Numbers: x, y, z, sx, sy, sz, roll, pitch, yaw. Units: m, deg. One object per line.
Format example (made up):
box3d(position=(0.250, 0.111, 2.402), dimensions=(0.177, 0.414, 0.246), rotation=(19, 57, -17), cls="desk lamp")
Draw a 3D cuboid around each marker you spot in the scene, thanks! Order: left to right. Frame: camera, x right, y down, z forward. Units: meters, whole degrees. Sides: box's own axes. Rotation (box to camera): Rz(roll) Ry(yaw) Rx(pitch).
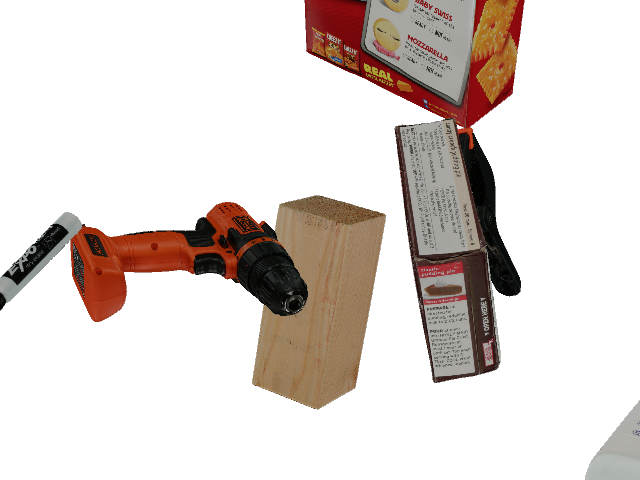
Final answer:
box3d(position=(-0.224, 0.022, 0.811), dimensions=(0.020, 0.020, 0.121), rotation=(0, 38, 35), cls="marker")

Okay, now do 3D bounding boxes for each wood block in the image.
box3d(position=(-0.003, 0.064, 1.167), dimensions=(0.090, 0.206, 0.090), rotation=(17, 17, 26), cls="wood block")

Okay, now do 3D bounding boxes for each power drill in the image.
box3d(position=(-0.121, 0.025, 0.961), dimensions=(0.187, 0.057, 0.185), rotation=(-6, 26, -24), cls="power drill")

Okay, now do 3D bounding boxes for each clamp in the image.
box3d(position=(0.130, -0.009, 0.935), dimensions=(0.039, 0.171, 0.120), rotation=(-10, 15, 30), cls="clamp")

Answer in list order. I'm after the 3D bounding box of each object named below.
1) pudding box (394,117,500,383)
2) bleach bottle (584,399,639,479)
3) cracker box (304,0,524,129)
box3d(position=(0.066, 0.003, 0.565), dimensions=(0.039, 0.090, 0.113), rotation=(-11, 40, 4), cls="pudding box")
box3d(position=(0.248, 0.105, 0.628), dimensions=(0.103, 0.068, 0.250), rotation=(19, 29, 32), cls="bleach bottle")
box3d(position=(0.067, -0.210, 0.773), dimensions=(0.164, 0.214, 0.072), rotation=(31, 52, 30), cls="cracker box")
